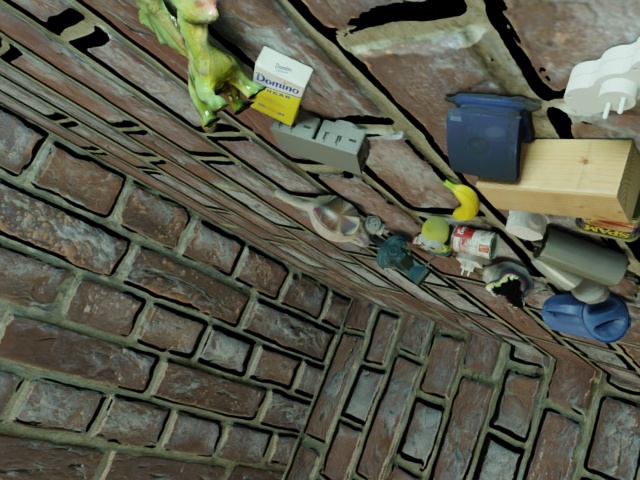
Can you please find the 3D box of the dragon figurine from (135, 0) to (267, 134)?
[{"bbox_3d":[-0.223,-0.313,0.889,0.241,0.123,0.409,54,159,-13],"label":"dragon figurine"}]

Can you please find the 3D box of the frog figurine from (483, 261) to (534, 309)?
[{"bbox_3d":[0.534,0.106,1.471,0.137,0.120,0.162,12,-157,9],"label":"frog figurine"}]

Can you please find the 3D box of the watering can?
[{"bbox_3d":[0.005,-0.079,1.576,0.348,0.105,0.222,31,169,3],"label":"watering can"}]
